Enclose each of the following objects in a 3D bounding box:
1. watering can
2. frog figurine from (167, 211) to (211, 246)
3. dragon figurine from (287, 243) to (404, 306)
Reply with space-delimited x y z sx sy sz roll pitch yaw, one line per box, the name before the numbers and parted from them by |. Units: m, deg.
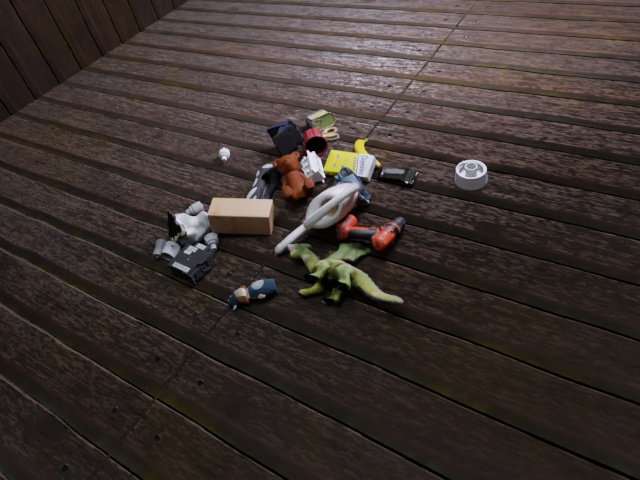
watering can | 0.005 -0.083 1.649 0.342 0.104 0.227 -38 -1 30
frog figurine | -0.444 -0.045 1.794 0.139 0.121 0.160 27 22 35
dragon figurine | 0.076 0.079 1.521 0.411 0.119 0.248 10 41 22
